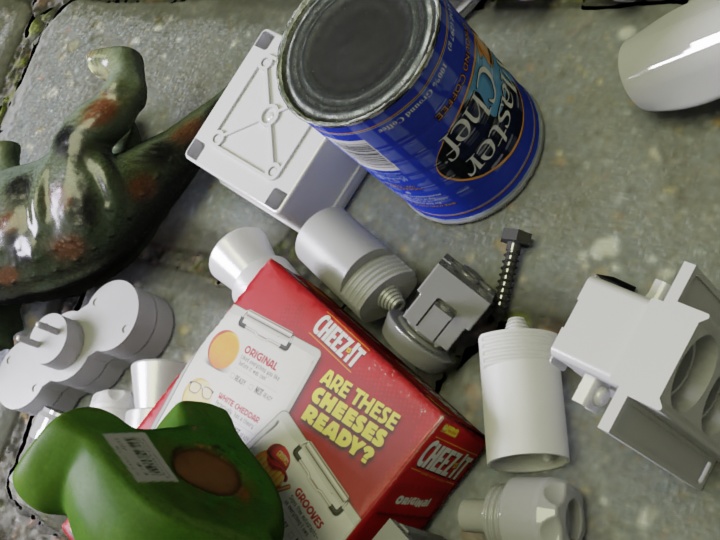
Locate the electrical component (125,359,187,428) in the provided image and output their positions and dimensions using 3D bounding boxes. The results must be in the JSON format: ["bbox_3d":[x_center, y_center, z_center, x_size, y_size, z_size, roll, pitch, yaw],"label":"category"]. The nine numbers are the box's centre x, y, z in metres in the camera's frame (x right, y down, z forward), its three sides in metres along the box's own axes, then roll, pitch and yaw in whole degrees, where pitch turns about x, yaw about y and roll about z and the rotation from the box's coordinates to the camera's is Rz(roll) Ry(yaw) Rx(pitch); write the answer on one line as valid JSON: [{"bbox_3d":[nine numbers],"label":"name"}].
[{"bbox_3d":[-0.132,0.091,0.712,0.045,0.045,0.055,-10,65,30],"label":"electrical component"}]

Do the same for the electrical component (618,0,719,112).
[{"bbox_3d":[0.192,-0.130,0.589,0.077,0.043,0.079,-16,32,50],"label":"electrical component"}]

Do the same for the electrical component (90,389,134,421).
[{"bbox_3d":[-0.168,0.114,0.732,0.035,0.035,0.061,-11,68,29],"label":"electrical component"}]

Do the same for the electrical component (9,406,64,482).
[{"bbox_3d":[-0.212,0.128,0.749,0.045,0.045,0.055,15,79,37],"label":"electrical component"}]

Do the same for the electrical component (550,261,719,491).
[{"bbox_3d":[0.143,0.049,0.500,0.063,0.121,0.078,26,85,41],"label":"electrical component"}]

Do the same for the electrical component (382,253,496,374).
[{"bbox_3d":[0.045,0.026,0.618,0.048,0.066,0.055,38,103,4],"label":"electrical component"}]

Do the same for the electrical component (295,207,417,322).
[{"bbox_3d":[0.000,0.000,0.664,0.043,0.043,0.081,-51,52,5],"label":"electrical component"}]

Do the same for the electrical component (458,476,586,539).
[{"bbox_3d":[0.082,0.128,0.557,0.062,0.043,0.043,-5,68,33],"label":"electrical component"}]

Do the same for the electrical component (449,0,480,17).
[{"bbox_3d":[0.043,-0.203,0.718,0.080,0.051,0.080,-13,64,28],"label":"electrical component"}]

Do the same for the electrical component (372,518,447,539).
[{"bbox_3d":[0.047,0.210,0.532,0.089,0.062,0.150,-51,52,5],"label":"electrical component"}]

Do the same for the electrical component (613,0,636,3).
[{"bbox_3d":[0.144,-0.187,0.648,0.061,0.035,0.035,33,90,22],"label":"electrical component"}]

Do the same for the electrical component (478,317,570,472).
[{"bbox_3d":[0.087,0.064,0.580,0.043,0.043,0.081,-15,63,28],"label":"electrical component"}]

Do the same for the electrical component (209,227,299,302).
[{"bbox_3d":[-0.067,0.005,0.706,0.045,0.045,0.055,-48,53,7],"label":"electrical component"}]

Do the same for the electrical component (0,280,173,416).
[{"bbox_3d":[-0.207,0.053,0.758,0.138,0.074,0.052,-32,56,19],"label":"electrical component"}]

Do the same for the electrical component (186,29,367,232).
[{"bbox_3d":[-0.045,-0.092,0.725,0.109,0.056,0.108,32,90,38],"label":"electrical component"}]
